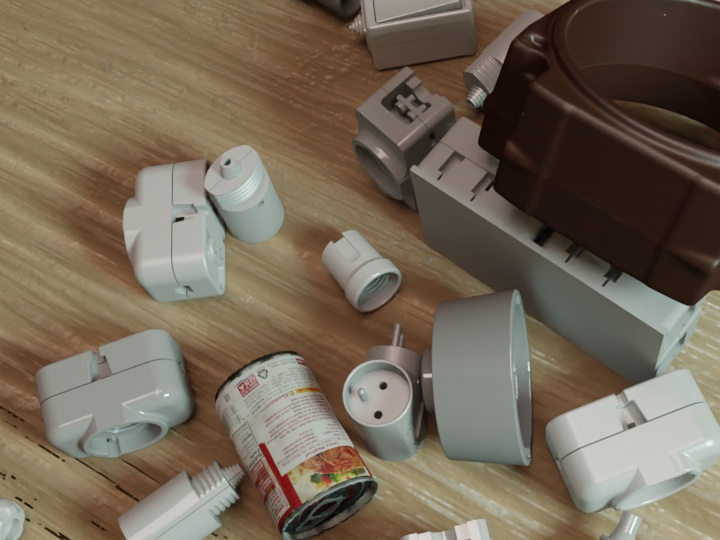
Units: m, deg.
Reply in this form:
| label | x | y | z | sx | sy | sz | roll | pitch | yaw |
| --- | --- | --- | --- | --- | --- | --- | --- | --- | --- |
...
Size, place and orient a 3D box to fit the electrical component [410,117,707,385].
| label | x | y | z | sx | sy | sz | roll | pitch | yaw |
| --- | --- | --- | --- | --- | --- | --- | --- | --- | --- |
| electrical component | 0.128 | -0.013 | 0.693 | 0.186 | 0.105 | 0.060 | 35 | 75 | 22 |

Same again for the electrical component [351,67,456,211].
| label | x | y | z | sx | sy | sz | roll | pitch | yaw |
| --- | --- | --- | --- | --- | --- | --- | --- | --- | --- |
| electrical component | 0.032 | -0.088 | 0.754 | 0.056 | 0.089 | 0.050 | -41 | 65 | -10 |

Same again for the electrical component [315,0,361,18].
| label | x | y | z | sx | sy | sz | roll | pitch | yaw |
| --- | --- | --- | --- | --- | --- | --- | --- | --- | --- |
| electrical component | -0.031 | -0.232 | 0.861 | 0.065 | 0.044 | 0.044 | 25 | 71 | 24 |

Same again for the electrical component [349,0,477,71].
| label | x | y | z | sx | sy | sz | roll | pitch | yaw |
| --- | --- | --- | --- | --- | --- | --- | --- | --- | --- |
| electrical component | 0.038 | -0.199 | 0.821 | 0.096 | 0.061 | 0.061 | -9 | 64 | 6 |

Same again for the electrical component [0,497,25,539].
| label | x | y | z | sx | sy | sz | roll | pitch | yaw |
| --- | --- | --- | --- | --- | --- | --- | --- | --- | --- |
| electrical component | -0.257 | 0.164 | 0.717 | 0.061 | 0.035 | 0.035 | 14 | 68 | 18 |

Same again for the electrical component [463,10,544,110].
| label | x | y | z | sx | sy | sz | roll | pitch | yaw |
| --- | --- | --- | --- | --- | --- | --- | --- | --- | --- |
| electrical component | 0.109 | -0.149 | 0.796 | 0.043 | 0.043 | 0.081 | 40 | 77 | 24 |

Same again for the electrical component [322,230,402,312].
| label | x | y | z | sx | sy | sz | roll | pitch | yaw |
| --- | --- | --- | --- | --- | --- | --- | --- | --- | --- |
| electrical component | 0.000 | 0.000 | 0.747 | 0.040 | 0.040 | 0.046 | -36 | 59 | -8 |

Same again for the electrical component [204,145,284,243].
| label | x | y | z | sx | sy | sz | roll | pitch | yaw |
| --- | --- | --- | --- | --- | --- | --- | --- | --- | --- |
| electrical component | -0.084 | -0.056 | 0.764 | 0.043 | 0.081 | 0.043 | -4 | 64 | 8 |

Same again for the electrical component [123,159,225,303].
| label | x | y | z | sx | sy | sz | roll | pitch | yaw |
| --- | --- | --- | --- | --- | --- | --- | --- | --- | --- |
| electrical component | -0.133 | -0.027 | 0.774 | 0.059 | 0.053 | 0.095 | -7 | 64 | 6 |

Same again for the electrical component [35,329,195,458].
| label | x | y | z | sx | sy | sz | roll | pitch | yaw |
| --- | --- | --- | --- | --- | --- | --- | --- | --- | --- |
| electrical component | -0.164 | 0.087 | 0.726 | 0.095 | 0.053 | 0.059 | -20 | 63 | 0 |

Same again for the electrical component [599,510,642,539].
| label | x | y | z | sx | sy | sz | roll | pitch | yaw |
| --- | --- | --- | --- | --- | --- | --- | --- | --- | --- |
| electrical component | 0.150 | 0.173 | 0.637 | 0.035 | 0.035 | 0.061 | 23 | 83 | 19 |

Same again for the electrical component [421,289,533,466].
| label | x | y | z | sx | sy | sz | roll | pitch | yaw |
| --- | --- | --- | --- | --- | --- | --- | --- | --- | --- |
| electrical component | 0.071 | 0.068 | 0.667 | 0.060 | 0.108 | 0.108 | -4 | 64 | 14 |

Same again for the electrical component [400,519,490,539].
| label | x | y | z | sx | sy | sz | roll | pitch | yaw |
| --- | --- | --- | --- | --- | --- | --- | --- | --- | --- |
| electrical component | 0.057 | 0.185 | 0.621 | 0.050 | 0.089 | 0.055 | -13 | 64 | 3 |

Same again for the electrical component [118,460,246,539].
| label | x | y | z | sx | sy | sz | roll | pitch | yaw |
| --- | --- | --- | --- | --- | --- | --- | --- | --- | --- |
| electrical component | -0.109 | 0.152 | 0.692 | 0.081 | 0.043 | 0.043 | -35 | 64 | -8 |

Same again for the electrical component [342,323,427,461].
| label | x | y | z | sx | sy | sz | roll | pitch | yaw |
| --- | --- | --- | --- | --- | --- | --- | --- | --- | --- |
| electrical component | 0.020 | 0.074 | 0.687 | 0.043 | 0.077 | 0.079 | 5 | 66 | 13 |

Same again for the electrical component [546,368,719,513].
| label | x | y | z | sx | sy | sz | roll | pitch | yaw |
| --- | --- | --- | --- | --- | --- | --- | --- | --- | --- |
| electrical component | 0.169 | 0.108 | 0.658 | 0.095 | 0.053 | 0.059 | -21 | 63 | -1 |
